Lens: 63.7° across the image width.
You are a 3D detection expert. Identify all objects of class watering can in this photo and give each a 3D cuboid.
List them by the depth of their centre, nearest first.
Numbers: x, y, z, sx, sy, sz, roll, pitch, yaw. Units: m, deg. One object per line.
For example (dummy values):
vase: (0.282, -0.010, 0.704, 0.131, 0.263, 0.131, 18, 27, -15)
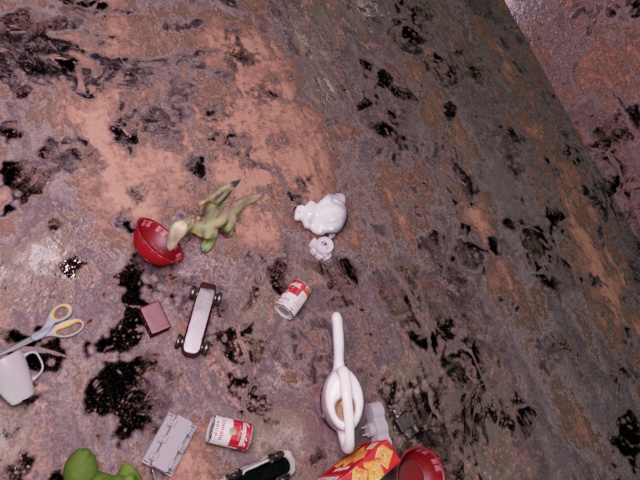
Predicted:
watering can: (0.055, 0.386, 1.388, 0.104, 0.220, 0.354, -2, 66, -7)

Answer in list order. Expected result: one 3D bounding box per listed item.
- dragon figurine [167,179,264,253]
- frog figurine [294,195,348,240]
dragon figurine: (-0.274, -0.087, 1.442, 0.122, 0.238, 0.417, 48, 54, 1)
frog figurine: (0.005, -0.083, 1.650, 0.158, 0.122, 0.139, 27, 77, -25)
